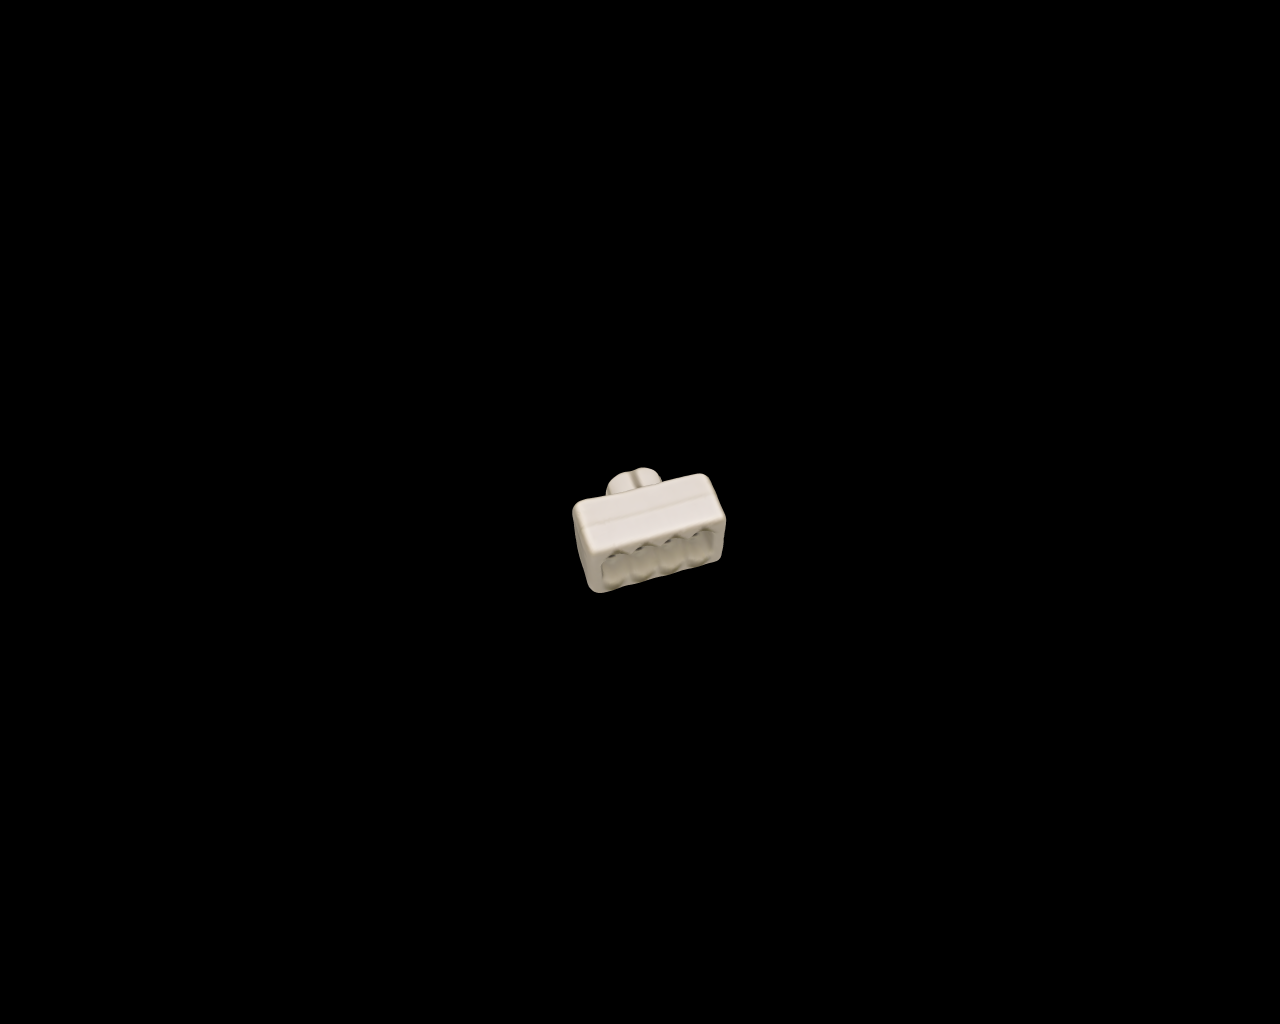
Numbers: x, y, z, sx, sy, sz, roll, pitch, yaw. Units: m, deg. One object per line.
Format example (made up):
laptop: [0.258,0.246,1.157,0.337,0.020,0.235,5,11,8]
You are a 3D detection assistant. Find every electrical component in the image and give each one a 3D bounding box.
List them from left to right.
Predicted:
electrical component: [0.001,-0.003,0.650,0.083,0.076,0.047,-14,-32,-9]
